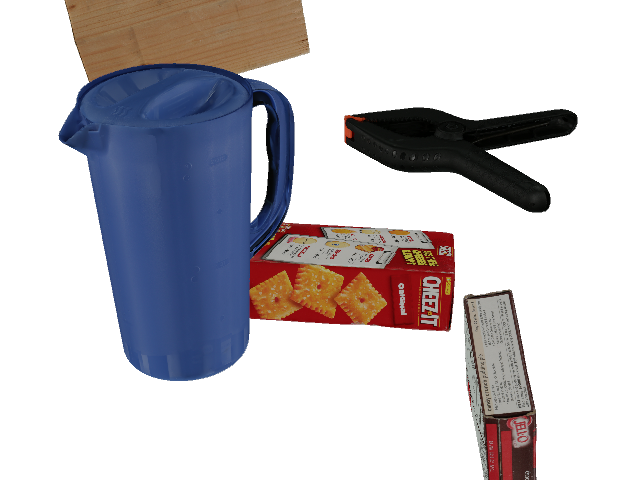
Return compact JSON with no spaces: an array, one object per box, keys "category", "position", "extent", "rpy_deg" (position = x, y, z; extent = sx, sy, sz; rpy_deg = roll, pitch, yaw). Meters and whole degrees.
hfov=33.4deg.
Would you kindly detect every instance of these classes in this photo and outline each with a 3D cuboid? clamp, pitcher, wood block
[{"category":"clamp","position":[0.126,-0.090,0.963],"extent":[0.210,0.036,0.164],"rpy_deg":[14,35,23]},{"category":"pitcher","position":[-0.106,-0.014,0.863],"extent":[0.149,0.243,0.145],"rpy_deg":[6,31,12]},{"category":"wood block","position":[-0.125,-0.206,1.001],"extent":[0.206,0.090,0.091],"rpy_deg":[-17,-43,-6]}]

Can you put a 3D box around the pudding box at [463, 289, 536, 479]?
[{"category":"pudding box","position":[0.124,0.105,0.740],"extent":[0.039,0.090,0.113],"rpy_deg":[-7,43,3]}]

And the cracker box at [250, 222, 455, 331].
[{"category":"cracker box","position":[0.033,0.037,1.134],"extent":[0.214,0.072,0.164],"rpy_deg":[4,15,6]}]
